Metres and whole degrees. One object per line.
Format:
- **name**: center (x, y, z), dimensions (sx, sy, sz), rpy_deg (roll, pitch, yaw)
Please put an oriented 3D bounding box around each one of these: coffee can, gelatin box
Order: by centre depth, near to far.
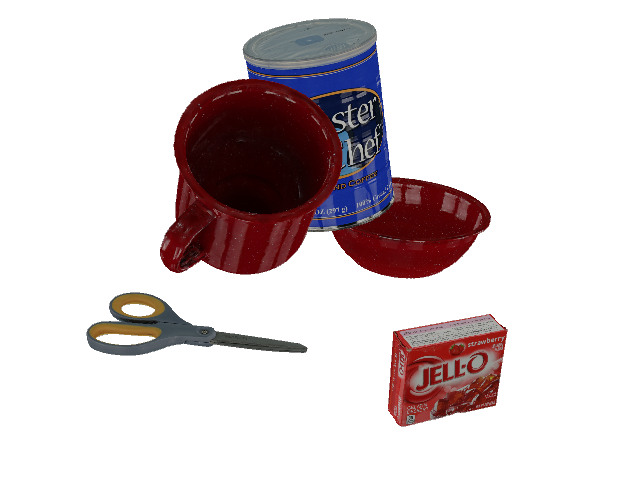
- **gelatin box**: center (0.099, 0.102, 0.836), dimensions (0.089, 0.073, 0.030), rpy_deg (-9, 30, -21)
- **coffee can**: center (0.001, -0.092, 0.839), dimensions (0.103, 0.140, 0.103), rpy_deg (-7, 27, 3)

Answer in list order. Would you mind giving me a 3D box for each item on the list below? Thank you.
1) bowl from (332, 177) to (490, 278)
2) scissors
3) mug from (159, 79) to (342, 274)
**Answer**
- **bowl**: center (0.076, -0.008, 1.005), dimensions (0.162, 0.055, 0.162), rpy_deg (4, 23, -2)
- **scissors**: center (-0.118, 0.079, 1.011), dimensions (0.201, 0.016, 0.096), rpy_deg (-1, 33, -9)
- **mug**: center (-0.048, -0.024, 0.611), dimensions (0.093, 0.117, 0.082), rpy_deg (37, -29, 8)
